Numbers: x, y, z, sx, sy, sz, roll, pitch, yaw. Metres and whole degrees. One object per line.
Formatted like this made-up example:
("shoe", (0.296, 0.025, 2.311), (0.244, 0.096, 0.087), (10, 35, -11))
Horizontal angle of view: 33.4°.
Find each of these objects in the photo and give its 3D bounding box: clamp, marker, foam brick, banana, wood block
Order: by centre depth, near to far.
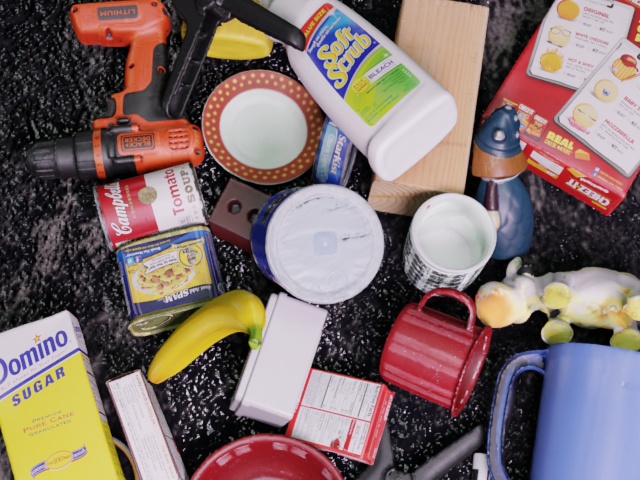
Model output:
("banana", (-0.102, 0.085, 0.989), (0.037, 0.198, 0.069), (43, 54, -15))
("clamp", (0.084, 0.227, 1.008), (0.120, 0.039, 0.171), (12, 73, 13))
("marker", (0.148, 0.263, 1.008), (0.020, 0.020, 0.121), (9, 73, 2))
("foam brick", (-0.065, -0.017, 1.074), (0.078, 0.051, 0.053), (25, 75, 6))
("clamp", (-0.095, -0.236, 1.076), (0.165, 0.036, 0.210), (-18, 63, 23))
("wood block", (0.110, -0.134, 1.092), (0.091, 0.090, 0.206), (10, 73, 1))

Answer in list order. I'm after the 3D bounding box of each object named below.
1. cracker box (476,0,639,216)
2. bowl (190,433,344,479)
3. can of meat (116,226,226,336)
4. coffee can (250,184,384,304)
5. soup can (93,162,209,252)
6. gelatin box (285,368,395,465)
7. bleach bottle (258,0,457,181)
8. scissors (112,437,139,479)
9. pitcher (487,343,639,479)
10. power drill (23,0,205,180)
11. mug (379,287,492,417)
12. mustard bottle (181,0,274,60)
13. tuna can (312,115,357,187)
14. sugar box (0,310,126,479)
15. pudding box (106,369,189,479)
("cracker box", (0.284, -0.158, 1.110), (0.164, 0.072, 0.213), (31, 74, 8))
("bowl", (-0.049, 0.263, 0.988), (0.162, 0.055, 0.162), (0, 73, 0))
("can of meat", (-0.146, 0.040, 1.054), (0.102, 0.057, 0.084), (-14, 72, -4))
("coffee can", (-0.006, 0.001, 0.973), (0.102, 0.140, 0.103), (0, 92, -9))
("soup can", (-0.169, -0.034, 1.071), (0.102, 0.068, 0.068), (-15, 74, -6))
("gelatin box", (0.019, 0.167, 1.014), (0.089, 0.030, 0.073), (9, 71, 30))
("bleach bottle", (0.017, -0.171, 1.041), (0.102, 0.068, 0.251), (-41, 60, -6))
("scissors", (-0.256, 0.184, 1.031), (0.202, 0.016, 0.096), (44, 77, 12))
("pitcher", (0.240, 0.219, 0.972), (0.144, 0.149, 0.243), (23, 74, -31))
("power drill", (-0.218, -0.153, 1.113), (0.184, 0.057, 0.187), (-5, 76, -6))
("mug", (0.111, 0.099, 1.011), (0.082, 0.093, 0.117), (21, 115, 19))
("mustard bottle", (-0.087, -0.292, 1.153), (0.096, 0.058, 0.191), (5, 73, 11))
("tuna can", (0.019, -0.094, 1.081), (0.034, 0.086, 0.086), (15, 74, 5))
("sugar box", (-0.252, 0.164, 1.004), (0.093, 0.048, 0.176), (-21, 75, -4))
("pudding box", (-0.160, 0.183, 0.993), (0.039, 0.090, 0.113), (-23, 75, -8))
